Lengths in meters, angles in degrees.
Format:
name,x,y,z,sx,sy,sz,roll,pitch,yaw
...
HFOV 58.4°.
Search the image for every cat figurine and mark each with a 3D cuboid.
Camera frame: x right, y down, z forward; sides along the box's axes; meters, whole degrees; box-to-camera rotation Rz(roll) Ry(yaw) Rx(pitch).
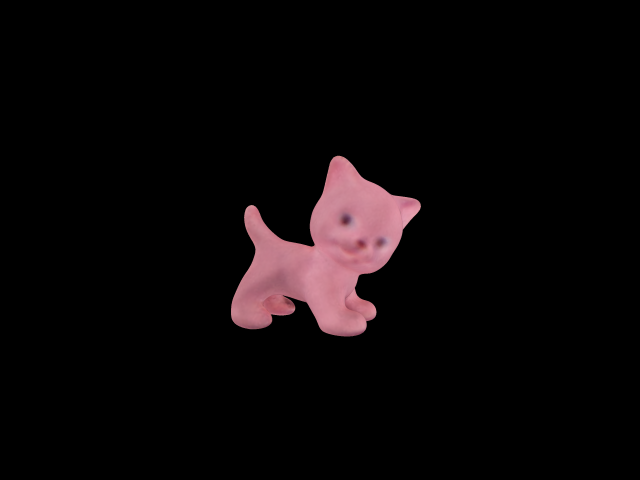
name,x,y,z,sx,sy,sz,roll,pitch,yaw
cat figurine,0.004,0.001,0.400,0.127,0.118,0.067,1,5,16
